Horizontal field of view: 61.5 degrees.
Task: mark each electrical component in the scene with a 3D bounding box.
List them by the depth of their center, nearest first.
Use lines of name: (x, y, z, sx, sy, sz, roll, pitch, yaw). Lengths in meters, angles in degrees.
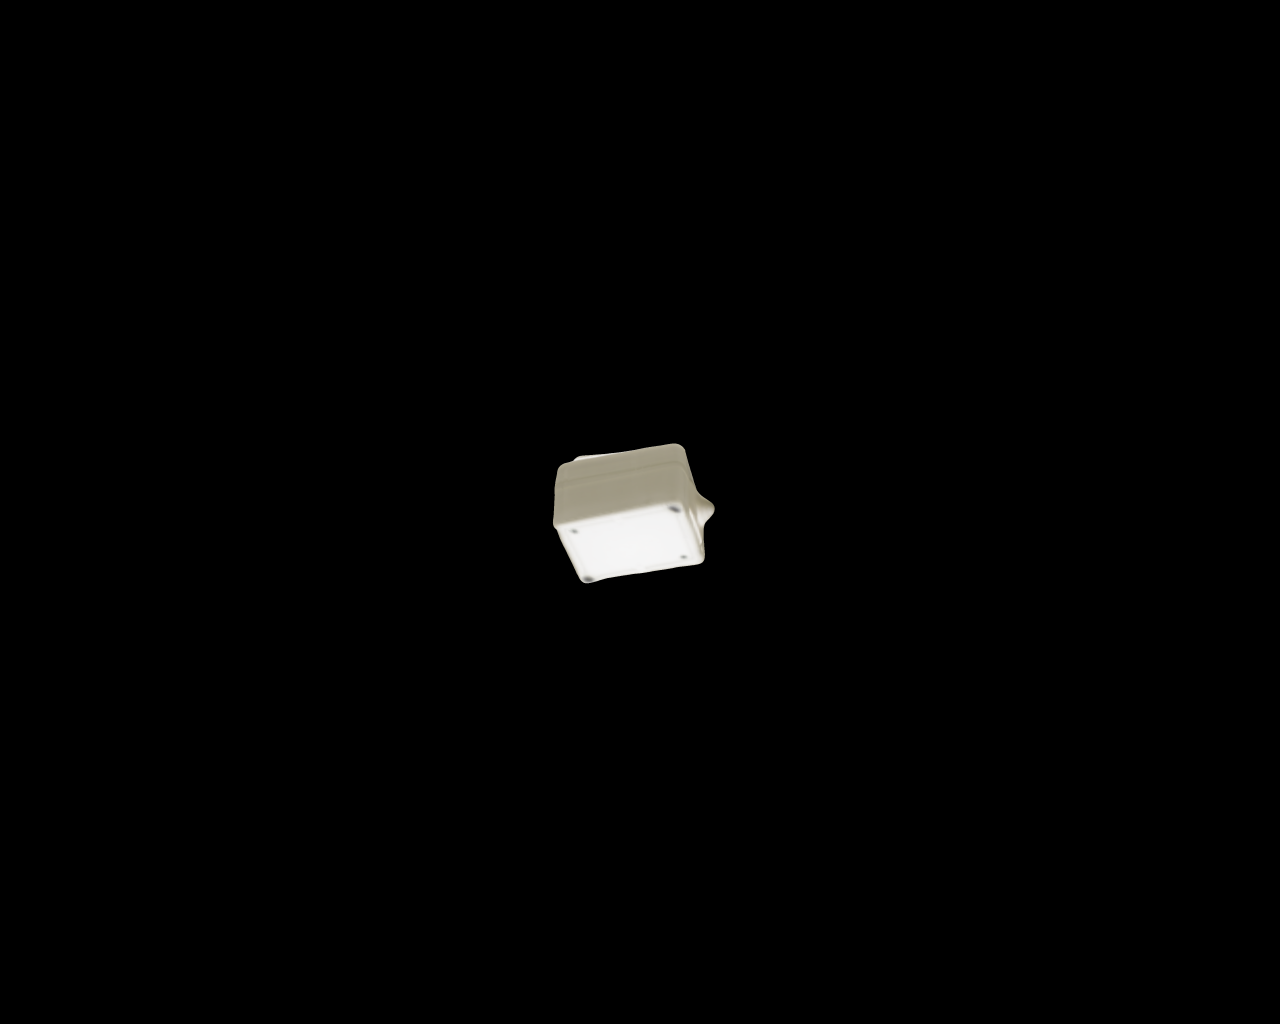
electrical component: (0.001, -0.003, 0.650, 0.096, 0.061, 0.061, -10, -43, 11)
